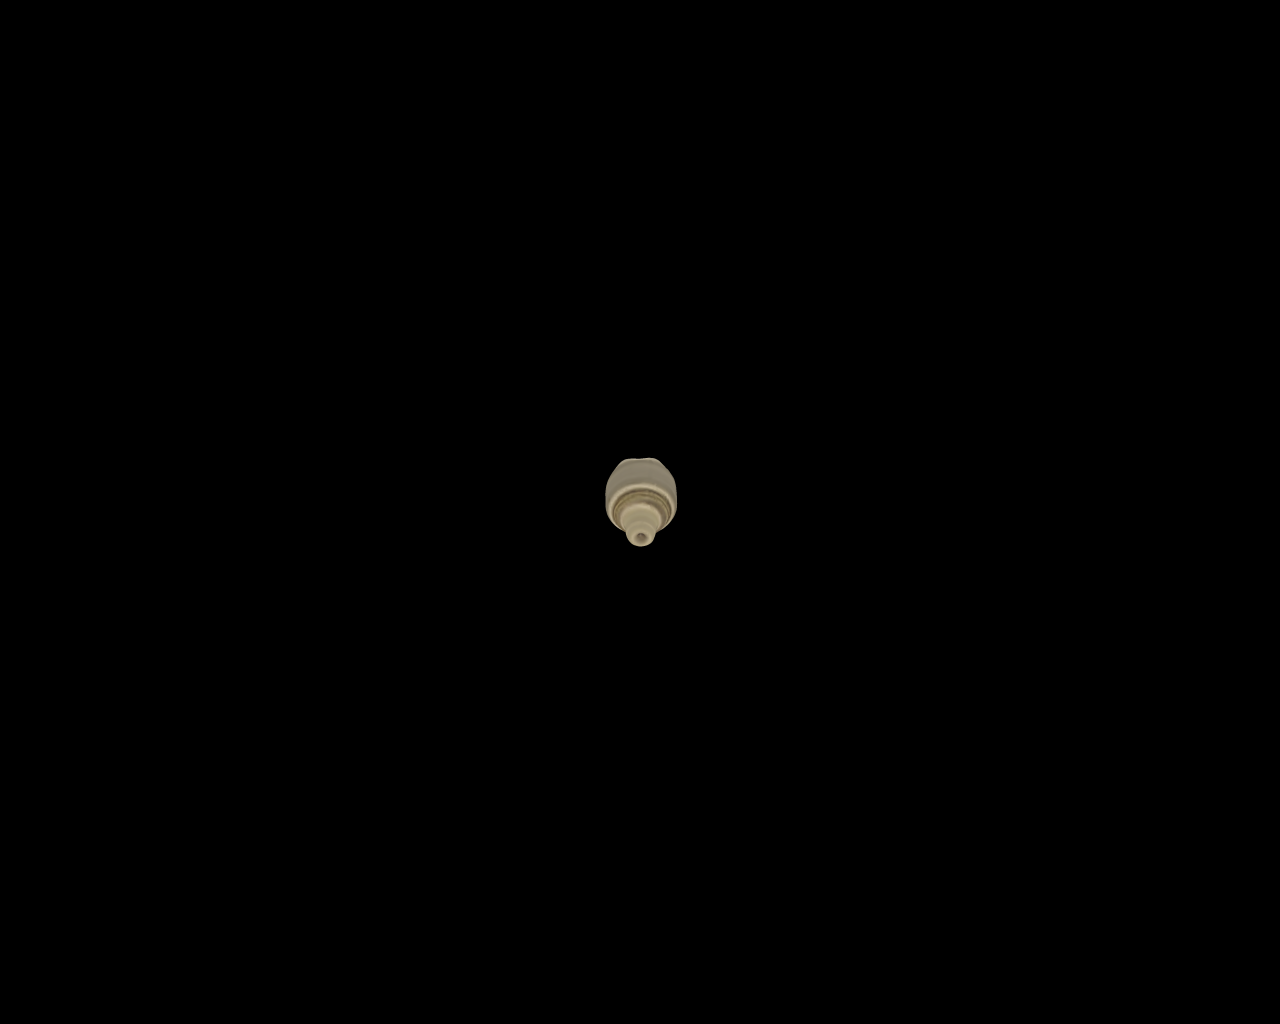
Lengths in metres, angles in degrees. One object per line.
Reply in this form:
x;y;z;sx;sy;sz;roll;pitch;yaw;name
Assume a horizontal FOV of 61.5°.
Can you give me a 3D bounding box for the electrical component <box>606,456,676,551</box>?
0.001;-0.003;0.650;0.043;0.043;0.062;0;37;0;electrical component
